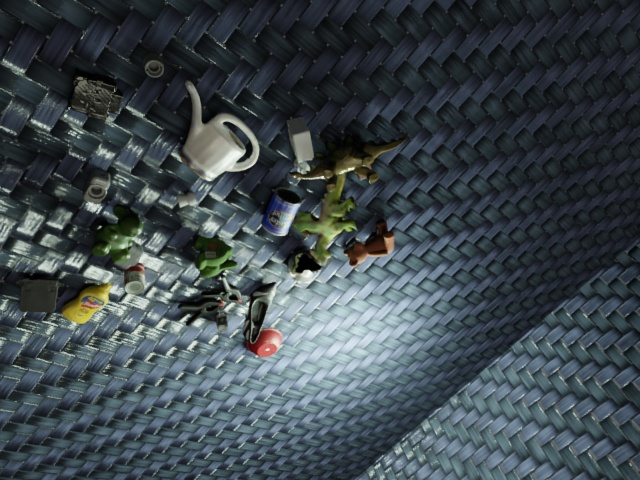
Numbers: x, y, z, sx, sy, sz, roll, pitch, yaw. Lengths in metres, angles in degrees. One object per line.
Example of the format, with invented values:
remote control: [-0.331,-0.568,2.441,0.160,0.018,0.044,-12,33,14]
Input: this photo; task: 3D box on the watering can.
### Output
watering can: [-0.342,-0.311,1.565,0.223,0.106,0.342,-39,132,11]

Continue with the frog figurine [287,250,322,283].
frog figurine: [-0.062,0.106,2.038,0.138,0.124,0.157,-29,169,-10]

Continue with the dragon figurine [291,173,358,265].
dragon figurine: [0.006,-0.095,1.895,0.243,0.124,0.403,-12,115,-5]
